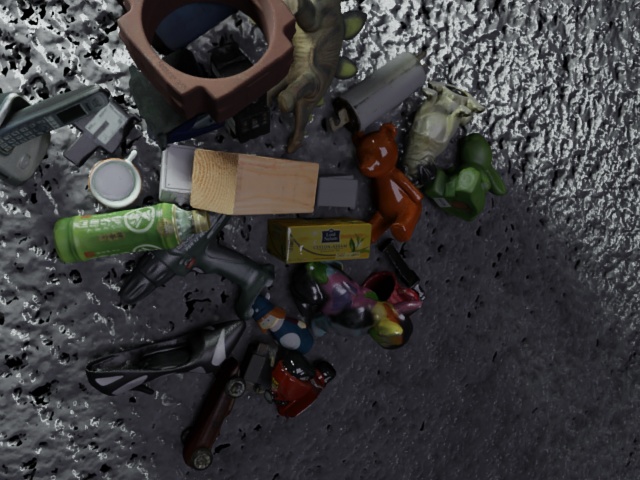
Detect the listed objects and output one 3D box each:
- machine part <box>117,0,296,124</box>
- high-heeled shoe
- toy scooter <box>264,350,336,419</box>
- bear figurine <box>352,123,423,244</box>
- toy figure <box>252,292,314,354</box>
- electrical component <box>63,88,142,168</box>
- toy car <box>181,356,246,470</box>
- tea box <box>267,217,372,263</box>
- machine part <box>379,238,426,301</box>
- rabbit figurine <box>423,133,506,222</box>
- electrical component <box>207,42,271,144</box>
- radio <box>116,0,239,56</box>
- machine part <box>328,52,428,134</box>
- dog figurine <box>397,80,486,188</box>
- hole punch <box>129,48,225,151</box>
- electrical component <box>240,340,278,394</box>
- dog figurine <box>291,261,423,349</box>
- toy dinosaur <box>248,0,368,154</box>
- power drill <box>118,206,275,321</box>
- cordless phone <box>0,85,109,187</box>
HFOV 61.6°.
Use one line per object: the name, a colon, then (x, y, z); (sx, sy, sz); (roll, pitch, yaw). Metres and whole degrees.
machine part: (-0.150, -0.278, 0.736); (0.201, 0.087, 0.201); (-41, 88, -15)
high-heeled shoe: (-0.254, 0.178, 0.886); (0.249, 0.086, 0.145); (-37, 135, 4)
toy scooter: (-0.051, 0.281, 1.017); (0.135, 0.075, 0.183); (-46, 149, 5)
bear figurine: (0.115, -0.106, 1.000); (0.132, 0.120, 0.195); (-49, 122, -34)
toy figure: (-0.075, 0.156, 1.002); (0.154, 0.058, 0.064); (43, 79, -27)
electrical component: (-0.334, -0.162, 0.810); (0.074, 0.048, 0.119); (39, 83, -27)
toy car: (-0.187, 0.308, 0.961); (0.053, 0.089, 0.202); (27, 87, -27)
tea box: (-0.002, -0.003, 0.984); (0.169, 0.098, 0.068); (-4, 103, -28)
machine part: (0.170, 0.058, 1.103); (0.039, 0.084, 0.138); (-33, 106, 10)
rabbit figurine: (0.320, -0.135, 1.114); (0.159, 0.121, 0.170); (35, 69, -32)
electrical component: (-0.128, -0.224, 0.854); (0.058, 0.134, 0.115); (-24, 67, -18)
radio: (-0.187, -0.395, 0.824); (0.229, 0.073, 0.131); (-40, 116, -12)
machine part: (0.112, -0.273, 0.997); (0.243, 0.079, 0.079); (-39, 115, -15)
dog figurine: (0.226, -0.206, 1.076); (0.172, 0.121, 0.190); (-28, 149, -49)
hole punch: (-0.218, -0.214, 0.830); (0.116, 0.092, 0.142); (-25, 86, 6)
electrical component: (-0.115, 0.232, 0.983); (0.045, 0.078, 0.102); (21, 88, -14)
dog figurine: (0.070, 0.114, 0.971); (0.108, 0.219, 0.191); (-45, 120, -36)
toy dinosaur: (-0.014, -0.362, 0.867); (0.198, 0.105, 0.470); (-28, 135, -44)
power drill: (-0.195, 0.055, 0.916); (0.207, 0.086, 0.232); (37, 80, -20)
cordless phone: (-0.372, -0.155, 0.731); (0.184, 0.146, 0.088); (-24, 83, -11)
